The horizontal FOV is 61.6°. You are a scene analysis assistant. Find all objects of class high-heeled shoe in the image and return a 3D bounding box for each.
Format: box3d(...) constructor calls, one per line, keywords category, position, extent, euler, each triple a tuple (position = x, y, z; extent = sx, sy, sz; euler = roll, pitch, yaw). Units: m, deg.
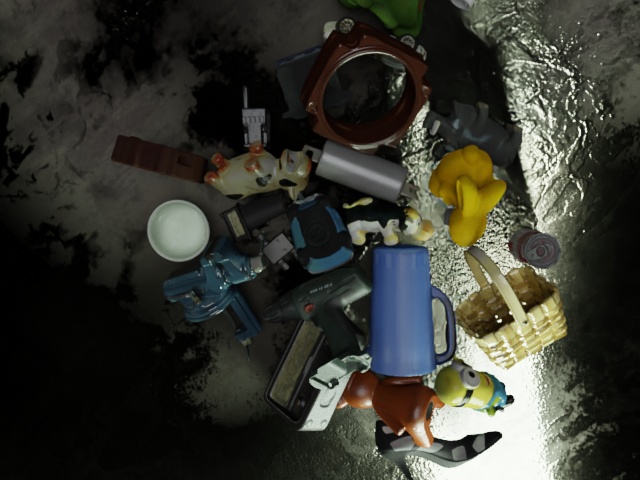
box3d(category="high-heeled shoe", position=(0.241, 0.401, 1.113), extent=(0.249, 0.086, 0.145), euler=(-20, 64, -13))

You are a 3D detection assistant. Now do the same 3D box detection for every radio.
box3d(category="radio", position=(-0.010, 0.250, 1.056), extent=(0.073, 0.131, 0.229), euler=(18, 100, -44))

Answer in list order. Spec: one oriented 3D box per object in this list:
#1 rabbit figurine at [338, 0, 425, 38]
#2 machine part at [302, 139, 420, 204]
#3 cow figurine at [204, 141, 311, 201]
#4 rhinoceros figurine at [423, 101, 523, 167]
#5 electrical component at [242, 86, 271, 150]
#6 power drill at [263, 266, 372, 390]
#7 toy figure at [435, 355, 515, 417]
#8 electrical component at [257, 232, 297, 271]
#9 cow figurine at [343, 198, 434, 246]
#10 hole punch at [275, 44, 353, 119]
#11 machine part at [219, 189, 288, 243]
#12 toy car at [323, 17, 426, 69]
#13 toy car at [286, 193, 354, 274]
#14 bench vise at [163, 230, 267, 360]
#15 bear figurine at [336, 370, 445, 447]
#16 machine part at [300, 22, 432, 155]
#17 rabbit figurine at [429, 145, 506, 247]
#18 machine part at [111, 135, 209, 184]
box3d(category="rabbit figurine", position=(0.103, -0.446, 0.988), extent=(0.170, 0.159, 0.121), euler=(13, 106, 16))
box3d(category="machine part", position=(0.080, -0.134, 1.044), extent=(0.243, 0.079, 0.079), euler=(21, 96, 1))
box3d(category="cow figurine", position=(-0.105, -0.122, 1.023), extent=(0.195, 0.127, 0.085), euler=(-11, 55, 26))
box3d(category="rhinoceros figurine", position=(0.294, -0.208, 1.036), extent=(0.190, 0.073, 0.112), euler=(24, 107, -2))
box3d(category="electrical component", position=(-0.123, -0.235, 1.043), extent=(0.048, 0.075, 0.119), euler=(0, 93, 3))
box3d(category="power drill", position=(0.002, 0.161, 0.972), extent=(0.232, 0.207, 0.085), euler=(-31, 132, 17))
box3d(category="toy figure", position=(0.303, 0.295, 1.051), extent=(0.180, 0.082, 0.089), euler=(29, 86, -34))
box3d(category="electrical component", position=(-0.083, 0.015, 1.092), extent=(0.063, 0.021, 0.094), euler=(-41, 94, 5))
box3d(category="cow figurine", position=(0.130, -0.043, 1.019), extent=(0.168, 0.068, 0.098), euler=(0, 134, 19))
box3d(category="hole punch", position=(-0.021, -0.306, 1.035), extent=(0.142, 0.092, 0.115), euler=(-19, 125, 1))
box3d(category="machine part", position=(-0.127, -0.051, 1.080), extent=(0.139, 0.039, 0.084), euler=(-27, 86, 6))
box3d(category="toy car", position=(0.103, -0.369, 1.020), extent=(0.202, 0.073, 0.056), euler=(16, 93, 1))
box3d(category="toy car", position=(-0.002, -0.003, 1.045), extent=(0.109, 0.102, 0.162), euler=(-23, 68, -5))
box3d(category="bench vise", position=(-0.178, 0.111, 1.055), extent=(0.224, 0.129, 0.240), euler=(-23, 117, 9))
box3d(category="bear figurine", position=(0.134, 0.321, 1.077), extent=(0.196, 0.131, 0.120), euler=(7, 62, 33))
box3d(category="machine part", position=(0.082, -0.268, 0.972), extent=(0.201, 0.087, 0.201), euler=(19, 125, -22))
box3d(category="rabbit figurine", position=(0.279, -0.076, 0.988), extent=(0.122, 0.162, 0.173), euler=(8, 76, -6))
box3d(category="machine part", position=(-0.296, -0.151, 1.011), extent=(0.179, 0.179, 0.056), euler=(15, 94, 0))
